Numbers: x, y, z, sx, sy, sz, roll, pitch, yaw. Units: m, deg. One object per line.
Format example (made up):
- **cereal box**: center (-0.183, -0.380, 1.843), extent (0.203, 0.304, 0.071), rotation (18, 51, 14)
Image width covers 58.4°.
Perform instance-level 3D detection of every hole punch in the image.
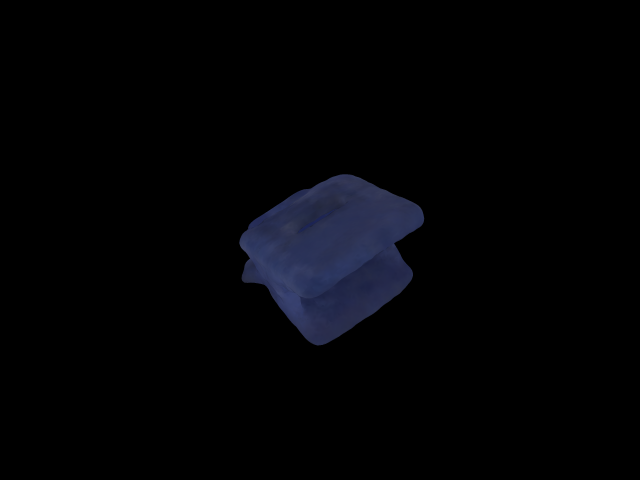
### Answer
- **hole punch**: center (0.004, 0.001, 0.400), extent (0.109, 0.091, 0.101), rotation (-33, 62, -20)
